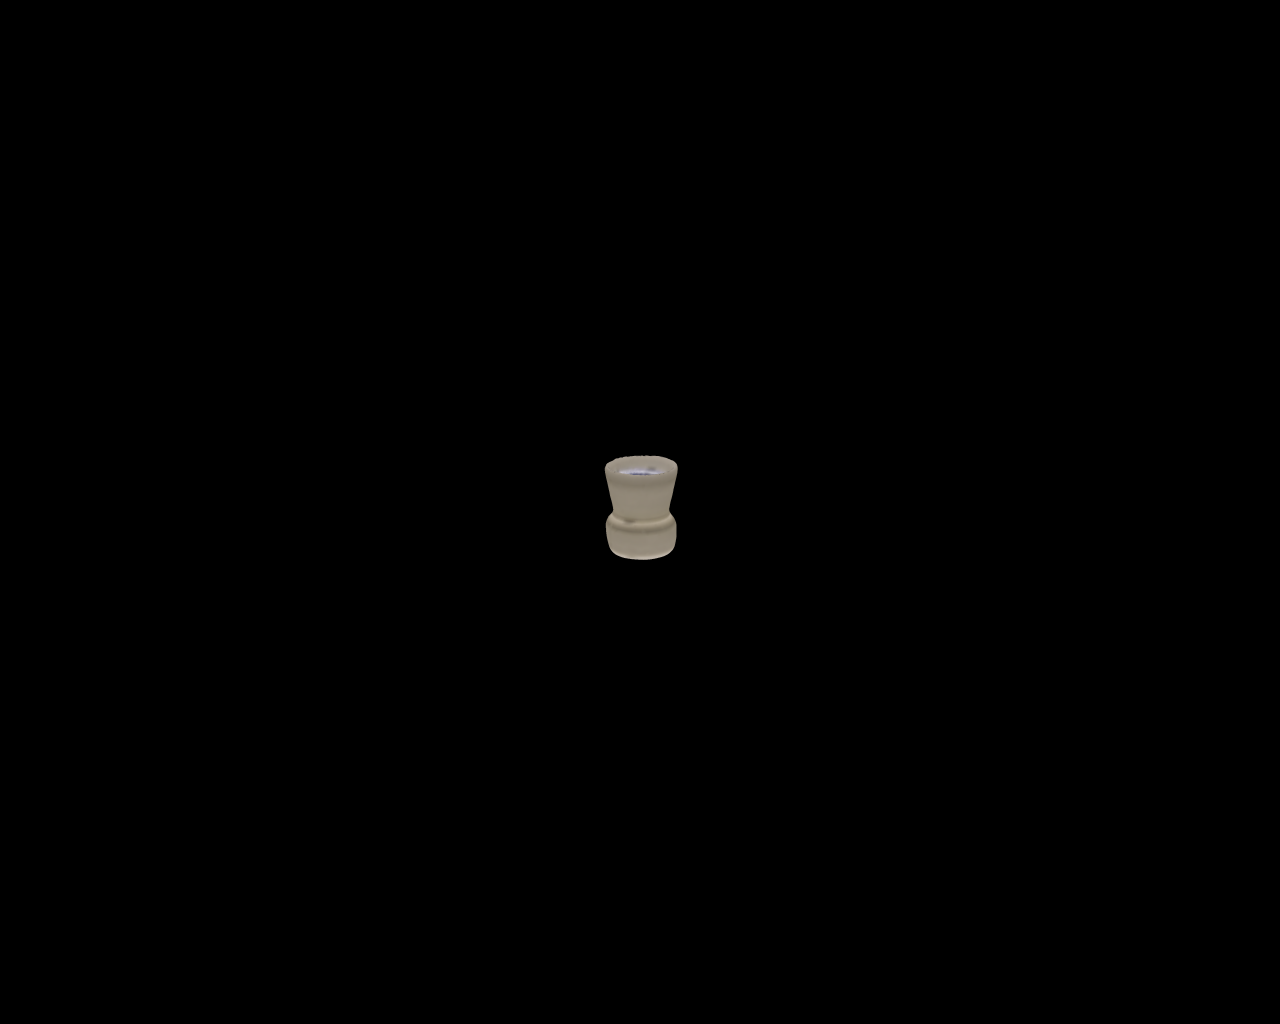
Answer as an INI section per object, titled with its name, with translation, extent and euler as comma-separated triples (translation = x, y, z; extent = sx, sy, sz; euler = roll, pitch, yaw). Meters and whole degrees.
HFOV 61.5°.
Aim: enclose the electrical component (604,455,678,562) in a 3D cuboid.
[electrical component]
translation = 0.001, -0.003, 0.650
extent = 0.045, 0.055, 0.045
euler = 0, 19, 0
